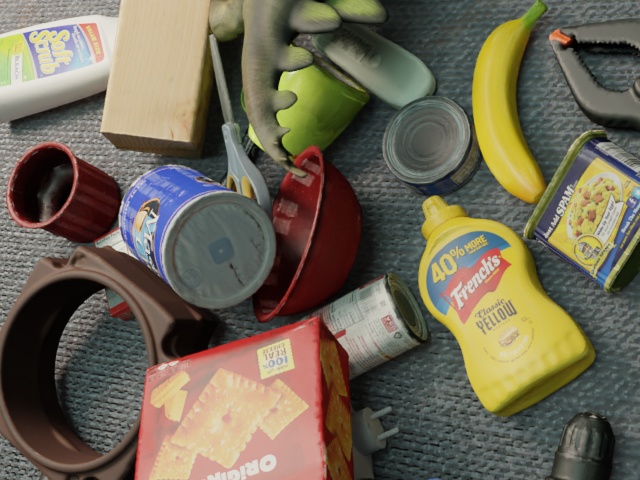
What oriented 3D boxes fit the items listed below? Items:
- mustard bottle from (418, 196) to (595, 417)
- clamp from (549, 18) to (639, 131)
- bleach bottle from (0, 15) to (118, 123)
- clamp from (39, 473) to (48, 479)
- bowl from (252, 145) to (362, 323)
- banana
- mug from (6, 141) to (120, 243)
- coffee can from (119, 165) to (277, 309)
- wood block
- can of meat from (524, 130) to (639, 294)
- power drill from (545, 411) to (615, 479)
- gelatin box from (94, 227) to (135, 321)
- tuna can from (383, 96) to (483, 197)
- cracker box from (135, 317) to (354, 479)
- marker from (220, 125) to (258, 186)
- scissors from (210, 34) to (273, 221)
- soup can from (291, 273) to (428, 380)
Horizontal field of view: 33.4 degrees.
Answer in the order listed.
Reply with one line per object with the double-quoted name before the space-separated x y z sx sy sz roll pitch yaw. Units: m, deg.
"mustard bottle" 0.135 0.041 0.873 0.096 0.058 0.192 -36 60 15
"clamp" 0.271 -0.112 0.862 0.210 0.036 0.164 27 90 31
"bleach bottle" -0.265 -0.204 1.169 0.251 0.068 0.102 -12 66 22
"clamp" -0.292 0.291 1.018 0.120 0.039 0.171 -30 40 27
"bowl" -0.006 0.001 0.937 0.162 0.055 0.162 -164 90 -74
"banana" 0.160 -0.113 0.908 0.070 0.037 0.198 -28 51 50
"mug" -0.270 -0.051 1.108 0.117 0.081 0.093 34 91 32
"coffee can" -0.113 -0.006 0.962 0.103 0.102 0.140 -60 29 -1
"wood block" -0.150 -0.193 1.056 0.091 0.090 0.206 7 84 1
"can of meat" 0.223 -0.021 0.834 0.084 0.057 0.102 40 118 29
"power drill" 0.240 0.229 0.759 0.188 0.057 0.184 10 83 33
"gelatin box" -0.182 0.026 1.067 0.073 0.030 0.089 -27 64 20
"tuna can" 0.099 -0.084 0.947 0.086 0.033 0.086 -9 70 26
"cracker box" -0.059 0.179 0.813 0.164 0.072 0.213 -18 47 18
"marker" -0.068 -0.098 1.051 0.020 0.020 0.121 25 87 32
"scissors" -0.074 -0.091 0.989 0.096 0.016 0.202 17 115 63
"soup can" 0.032 0.079 0.911 0.102 0.068 0.068 -29 63 17
